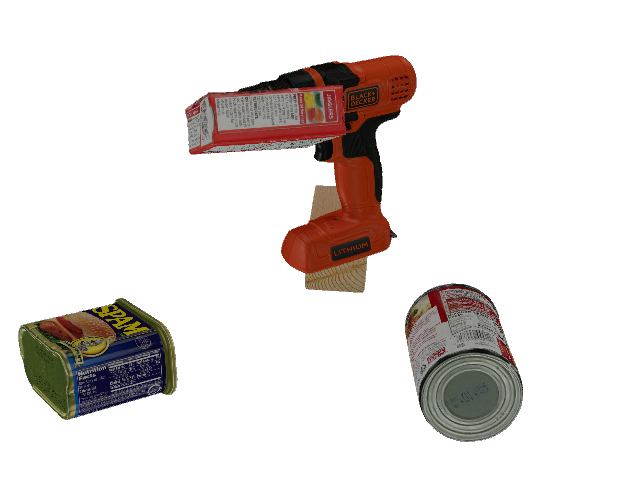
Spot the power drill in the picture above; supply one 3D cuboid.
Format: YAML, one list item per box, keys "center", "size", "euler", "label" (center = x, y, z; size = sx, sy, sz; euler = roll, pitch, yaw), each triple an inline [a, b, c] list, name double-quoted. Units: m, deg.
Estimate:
- center: [0.003, -0.067, 0.959]
  size: [0.184, 0.188, 0.057]
  euler: [-15, 33, -26]
  label: "power drill"

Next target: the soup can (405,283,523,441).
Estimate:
- center: [0.095, 0.080, 0.716]
  size: [0.068, 0.068, 0.102]
  euler: [0, 22, -1]
  label: "soup can"

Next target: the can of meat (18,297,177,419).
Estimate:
- center: [-0.168, 0.087, 0.797]
  size: [0.083, 0.057, 0.102]
  euler: [-13, 21, -32]
  label: "can of meat"

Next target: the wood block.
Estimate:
- center: [0.029, -0.006, 1.650]
  size: [0.091, 0.090, 0.206]
  euler: [3, 24, 2]
  label: "wood block"

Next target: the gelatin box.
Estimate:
- center: [-0.033, -0.067, 0.594]
  size: [0.073, 0.030, 0.089]
  euler: [-5, 3, -14]
  label: "gelatin box"
